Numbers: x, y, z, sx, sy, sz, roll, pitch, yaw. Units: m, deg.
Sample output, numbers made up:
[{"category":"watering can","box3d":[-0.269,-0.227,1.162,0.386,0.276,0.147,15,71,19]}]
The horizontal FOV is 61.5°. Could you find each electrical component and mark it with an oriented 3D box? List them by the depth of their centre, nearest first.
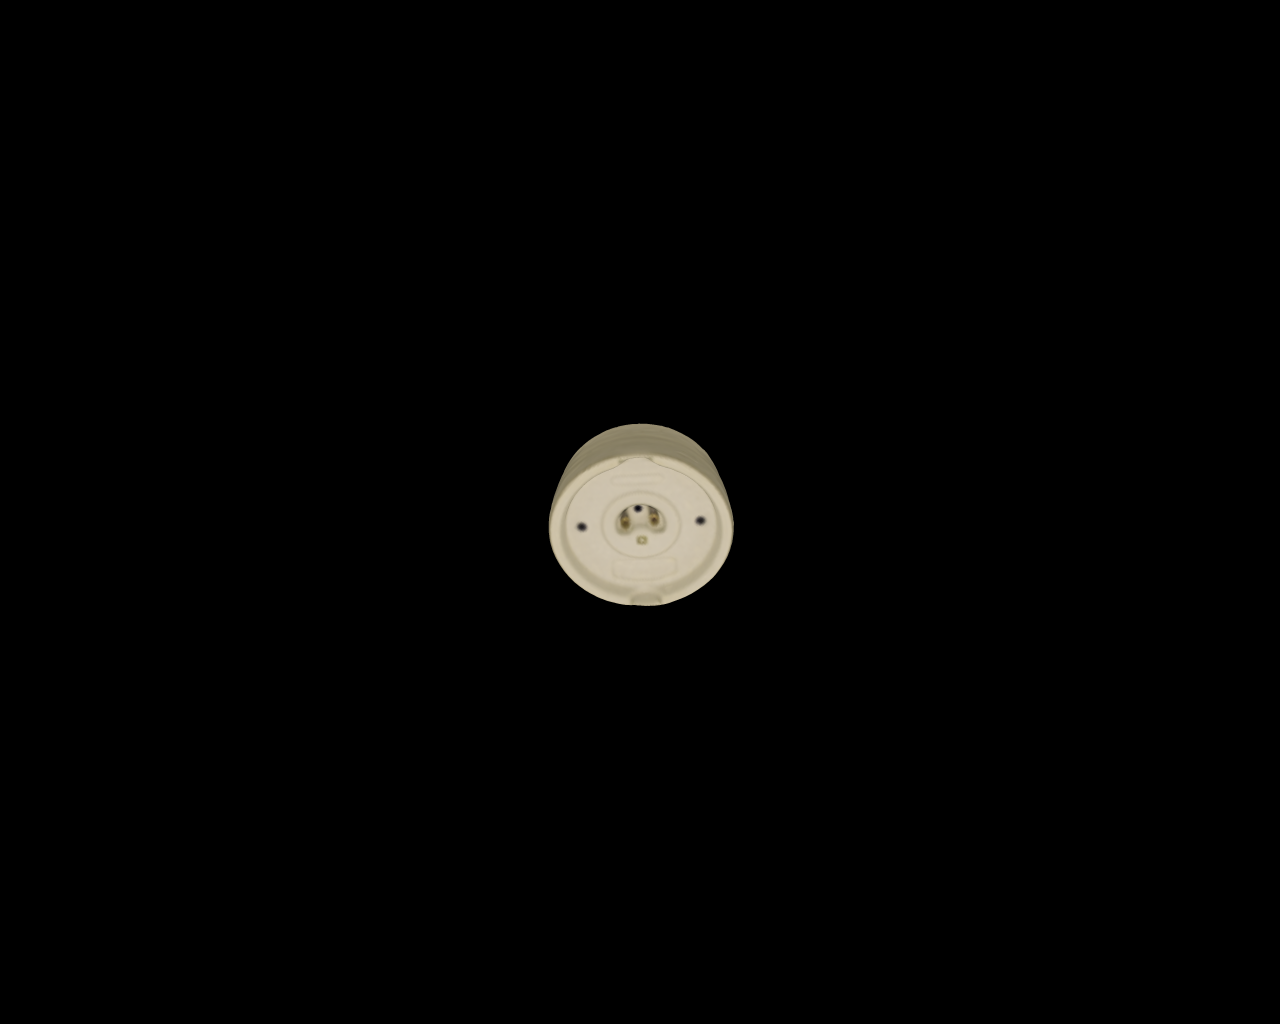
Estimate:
[{"category":"electrical component","box3d":[0.001,-0.003,0.650,0.108,0.108,0.060,0,32,0]}]
